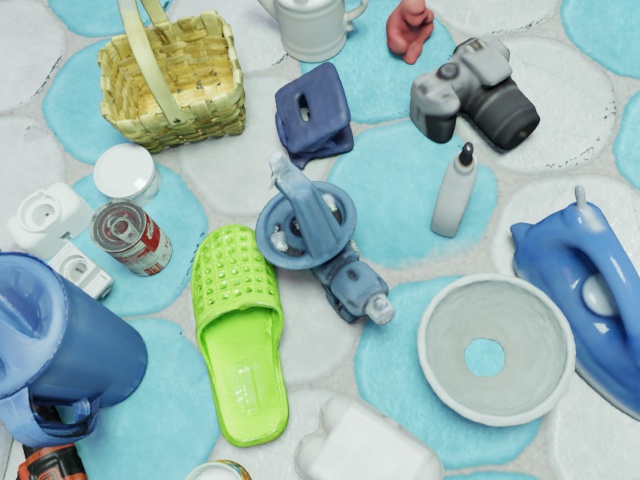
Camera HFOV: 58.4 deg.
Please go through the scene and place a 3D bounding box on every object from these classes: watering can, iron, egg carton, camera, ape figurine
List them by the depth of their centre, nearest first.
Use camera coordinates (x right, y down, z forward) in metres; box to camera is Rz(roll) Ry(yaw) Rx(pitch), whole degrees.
[{"bbox_3d":[0.053,0.240,0.616,0.150,0.069,0.107,30,75,15],"label":"egg carton"},{"bbox_3d":[0.314,0.066,0.622,0.118,0.141,0.258,-21,69,-3],"label":"iron"},{"bbox_3d":[0.209,-0.182,0.746,0.143,0.101,0.136,-32,70,-7],"label":"camera"},{"bbox_3d":[-0.024,-0.340,0.775,0.173,0.194,0.101,-12,69,1],"label":"watering can"},{"bbox_3d":[0.127,-0.308,0.805,0.078,0.092,0.076,-25,69,-5],"label":"ape figurine"}]

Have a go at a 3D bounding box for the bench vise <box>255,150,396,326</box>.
[{"bbox_3d":[0.012,-0.007,0.632,0.207,0.220,0.121,30,75,15],"label":"bench vise"}]

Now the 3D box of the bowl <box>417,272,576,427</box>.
[{"bbox_3d":[0.191,0.125,0.645,0.167,0.075,0.167,-2,69,4],"label":"bowl"}]

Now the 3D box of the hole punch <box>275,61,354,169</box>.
[{"bbox_3d":[-0.011,-0.166,0.764,0.101,0.091,0.108,-15,69,-1],"label":"hole punch"}]

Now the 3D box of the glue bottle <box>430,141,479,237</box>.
[{"bbox_3d":[0.161,-0.067,0.668,0.037,0.173,0.078,18,72,12],"label":"glue bottle"}]

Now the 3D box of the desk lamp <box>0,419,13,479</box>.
[{"bbox_3d":[-0.417,0.162,0.607,0.118,0.214,0.203,-1,69,5],"label":"desk lamp"}]
